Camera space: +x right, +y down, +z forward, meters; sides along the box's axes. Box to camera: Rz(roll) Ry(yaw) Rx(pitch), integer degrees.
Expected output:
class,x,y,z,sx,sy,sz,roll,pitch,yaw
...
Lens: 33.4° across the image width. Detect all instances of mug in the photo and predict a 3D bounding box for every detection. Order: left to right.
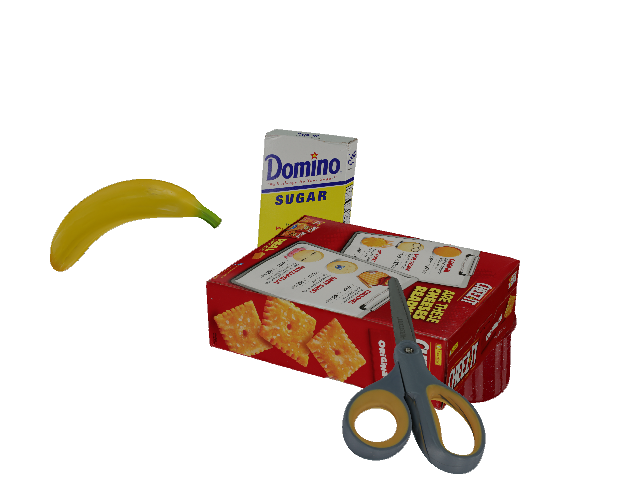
class,x,y,z,sx,sy,sz,roll,pitch,yaw
mug,0.159,0.105,1.103,0.093,0.081,0.117,11,36,24

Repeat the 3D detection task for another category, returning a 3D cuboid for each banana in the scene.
class,x,y,z,sx,sy,sz,roll,pitch,yaw
banana,-0.190,-0.018,0.997,0.198,0.069,0.037,-14,18,28

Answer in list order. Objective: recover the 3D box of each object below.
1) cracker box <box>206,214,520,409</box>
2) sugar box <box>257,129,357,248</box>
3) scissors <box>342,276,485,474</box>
class,x,y,z,sx,sy,sz,roll,pitch,yaw
cracker box,0.037,0.054,0.894,0.214,0.072,0.163,13,27,27
sugar box,-0.016,-0.024,1.120,0.093,0.176,0.048,7,16,14
scissors,0.043,0.084,0.709,0.096,0.016,0.202,-5,32,-18
